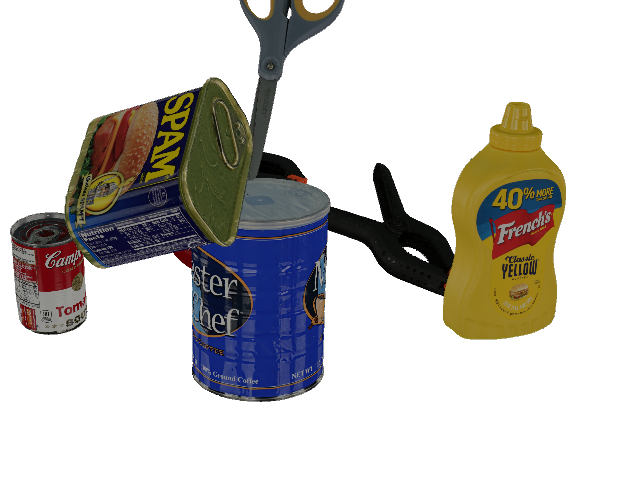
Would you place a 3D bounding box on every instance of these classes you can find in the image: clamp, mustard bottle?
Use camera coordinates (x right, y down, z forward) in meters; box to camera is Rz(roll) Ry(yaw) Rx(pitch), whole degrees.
[{"bbox_3d":[-0.090,-0.070,1.049,0.120,0.039,0.172,-25,36,-35],"label":"clamp"},{"bbox_3d":[0.152,-0.017,0.868,0.096,0.192,0.058,-6,21,-20],"label":"mustard bottle"},{"bbox_3d":[0.072,-0.007,1.219,0.164,0.036,0.210,-18,51,-36],"label":"clamp"}]

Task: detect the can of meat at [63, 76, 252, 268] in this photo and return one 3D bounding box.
[{"bbox_3d":[-0.092,-0.037,0.612,0.084,0.102,0.057,-13,-44,22],"label":"can of meat"}]

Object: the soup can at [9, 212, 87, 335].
[{"bbox_3d":[-0.266,0.033,1.047,0.068,0.102,0.068,2,28,-1],"label":"soup can"}]

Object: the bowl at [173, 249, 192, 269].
[{"bbox_3d":[-0.122,0.000,1.327,0.162,0.055,0.162,1,27,-1],"label":"bowl"}]

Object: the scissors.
[{"bbox_3d":[-0.021,-0.144,0.849,0.096,0.202,0.016,-6,-17,-4],"label":"scissors"}]

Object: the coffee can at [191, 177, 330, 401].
[{"bbox_3d":[-0.046,0.034,0.798,0.103,0.140,0.103,2,20,-1],"label":"coffee can"}]
